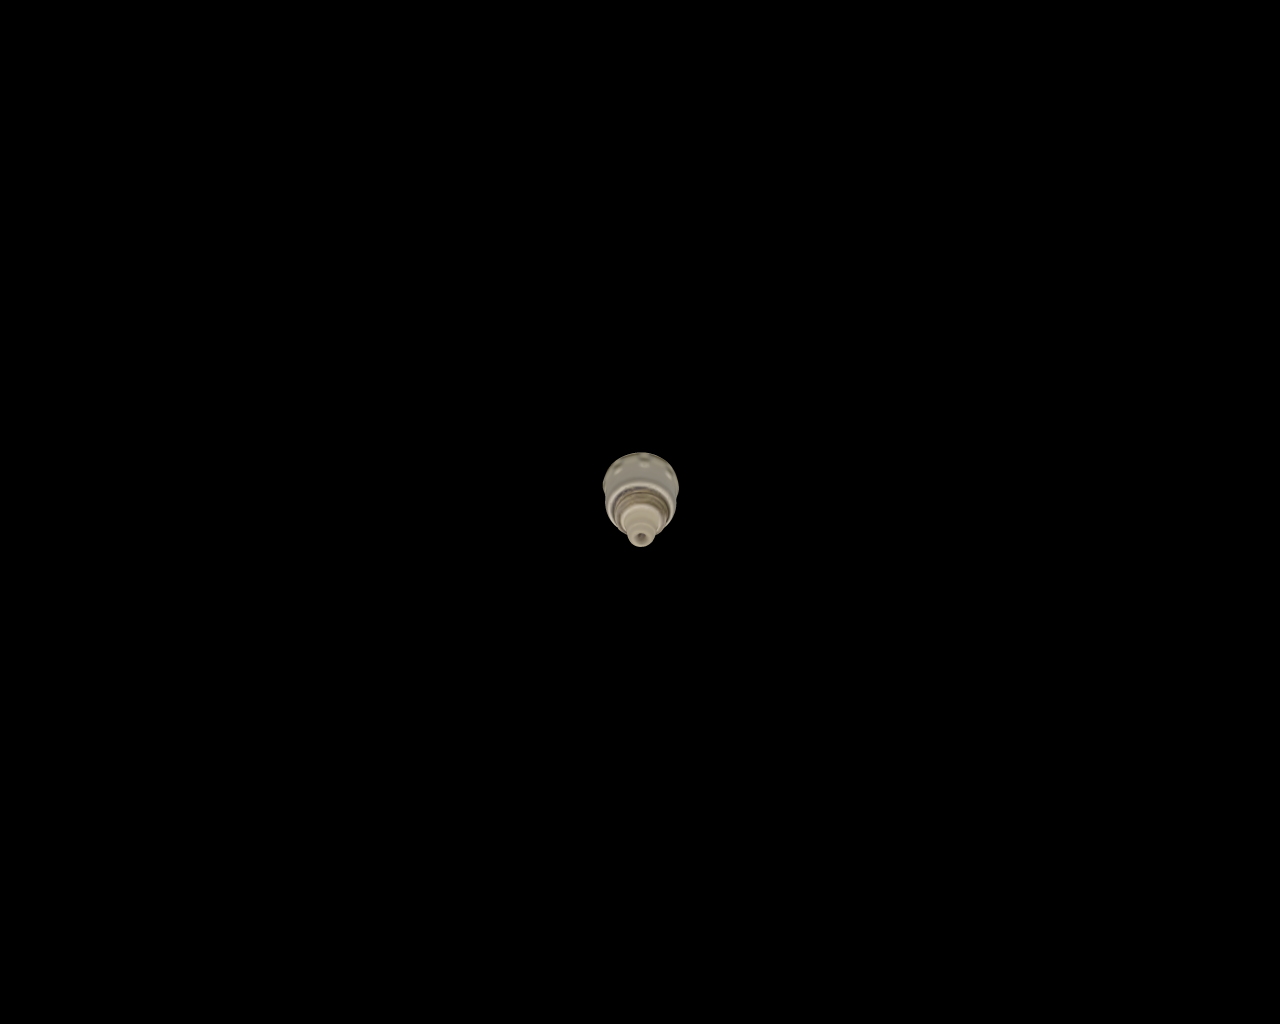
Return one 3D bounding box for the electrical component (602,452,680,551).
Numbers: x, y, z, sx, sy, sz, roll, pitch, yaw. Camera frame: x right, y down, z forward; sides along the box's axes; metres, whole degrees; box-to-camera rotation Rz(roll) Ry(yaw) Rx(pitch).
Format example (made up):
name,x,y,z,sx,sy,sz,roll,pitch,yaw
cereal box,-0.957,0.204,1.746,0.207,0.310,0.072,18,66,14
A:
name,x,y,z,sx,sy,sz,roll,pitch,yaw
electrical component,0.001,-0.003,0.650,0.048,0.048,0.062,0,38,0
